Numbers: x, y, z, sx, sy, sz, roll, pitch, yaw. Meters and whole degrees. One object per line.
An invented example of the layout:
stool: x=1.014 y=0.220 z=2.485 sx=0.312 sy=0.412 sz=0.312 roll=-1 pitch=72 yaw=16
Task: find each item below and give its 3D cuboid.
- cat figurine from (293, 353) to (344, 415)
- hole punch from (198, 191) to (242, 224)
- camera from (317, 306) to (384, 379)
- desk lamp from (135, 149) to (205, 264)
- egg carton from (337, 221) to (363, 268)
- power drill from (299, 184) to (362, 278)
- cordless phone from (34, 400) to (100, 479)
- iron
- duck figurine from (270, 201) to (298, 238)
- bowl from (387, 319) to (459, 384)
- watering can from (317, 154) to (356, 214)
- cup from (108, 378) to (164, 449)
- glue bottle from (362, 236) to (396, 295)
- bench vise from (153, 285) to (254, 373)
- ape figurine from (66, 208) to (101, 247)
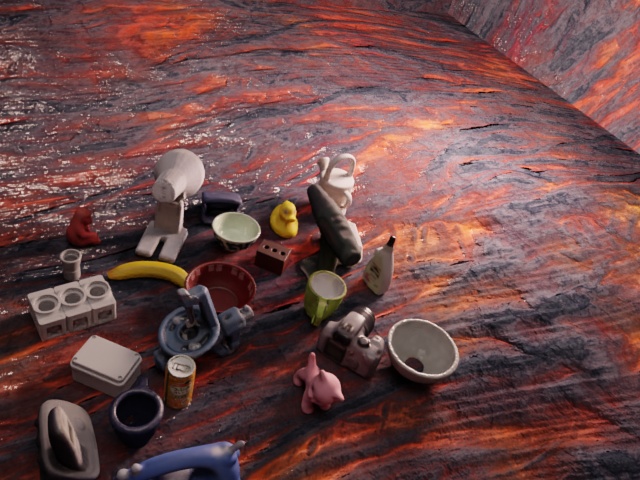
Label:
cat figurine: x=-0.001 y=0.286 z=1.147 sx=0.067 sy=0.118 sz=0.127 roll=-4 pitch=43 yaw=-23
hole punch: x=-0.266 y=-0.101 z=1.530 sx=0.109 sy=0.091 sz=0.101 roll=3 pitch=41 yaw=-16
camera: x=0.087 y=0.210 z=1.281 sx=0.143 sy=0.101 sz=0.137 roll=29 pitch=41 yaw=15
desk lamp: x=-0.361 y=-0.090 z=1.388 sx=0.118 sy=0.213 sz=0.203 roll=13 pitch=39 yaw=-4
egg carton: x=0.055 y=0.009 z=1.531 sx=0.107 sy=0.069 sz=0.150 roll=3 pitch=41 yaw=-16
power drill: x=0.013 y=0.005 z=1.411 sx=0.076 sy=0.208 sz=0.229 roll=-13 pitch=48 yaw=-31
cordless phone: x=-0.414 y=0.304 z=0.929 sx=0.094 sy=0.185 sz=0.147 roll=-10 pitch=46 yaw=-28
iron: x=-0.243 y=0.385 z=0.928 sx=0.259 sy=0.141 sz=0.118 roll=-4 pitch=43 yaw=-23
duck figurine: x=-0.093 y=-0.068 z=1.557 sx=0.078 sy=0.086 sz=0.104 roll=-5 pitch=44 yaw=-24
bowl: x=0.222 y=0.262 z=1.288 sx=0.167 sy=0.075 sz=0.167 roll=10 pitch=40 yaw=-8
watering can: x=0.041 y=-0.168 z=1.634 sx=0.172 sy=0.194 sz=0.101 roll=36 pitch=43 yaw=22
cup: x=-0.324 y=0.315 z=1.020 sx=0.092 sy=0.095 sz=0.117 roll=8 pitch=40 yaw=-10
glue bottle: x=0.157 y=0.055 z=1.430 sx=0.037 sy=0.173 sz=0.078 roll=-20 pitch=51 yaw=-36
bench vise: x=-0.233 y=0.152 z=1.144 sx=0.121 sy=0.220 sz=0.208 roll=34 pitch=42 yaw=20
ape figurine: x=-0.558 y=-0.034 z=1.349 sx=0.076 sy=0.092 sz=0.077 roll=-4 pitch=43 yaw=-23
